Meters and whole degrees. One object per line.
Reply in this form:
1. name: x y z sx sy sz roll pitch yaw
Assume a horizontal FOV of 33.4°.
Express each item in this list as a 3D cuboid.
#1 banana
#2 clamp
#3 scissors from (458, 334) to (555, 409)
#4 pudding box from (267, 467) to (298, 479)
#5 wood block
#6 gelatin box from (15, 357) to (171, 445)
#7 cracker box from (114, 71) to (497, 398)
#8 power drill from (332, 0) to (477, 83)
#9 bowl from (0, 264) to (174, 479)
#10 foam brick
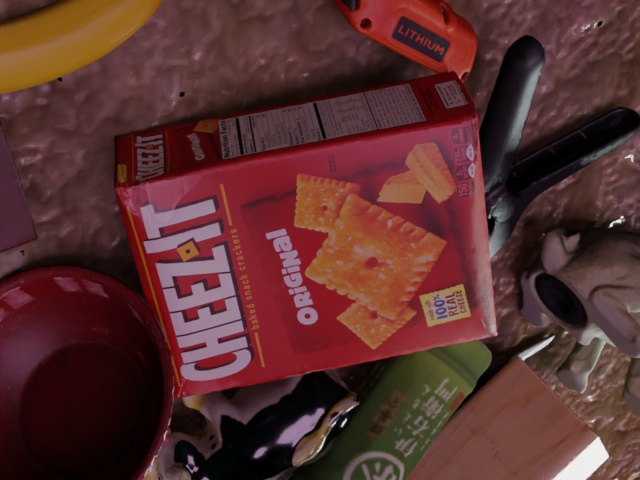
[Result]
1. banana: -0.170 -0.111 0.566 0.197 0.037 0.070 -9 122 -21
2. clamp: 0.115 -0.040 0.730 0.210 0.036 0.164 -46 142 13
3. scissors: 0.102 0.144 0.860 0.201 0.016 0.096 -18 126 -16
4. pudding box: -0.047 0.198 0.806 0.090 0.039 0.113 -36 125 -4
5. wood block: 0.115 0.200 0.832 0.206 0.090 0.090 -43 151 0
6. gelatin box: -0.154 0.128 0.699 0.089 0.030 0.073 -39 97 -2
7. cracker box: -0.004 0.001 0.660 0.213 0.072 0.164 -11 123 -2
8. power drill: 0.106 -0.187 0.624 0.184 0.057 0.188 20 117 -32
9. bowl: -0.156 0.099 0.646 0.162 0.162 0.055 -39 158 -1
10. foam brick: -0.195 -0.035 0.590 0.053 0.051 0.078 -19 125 -17
